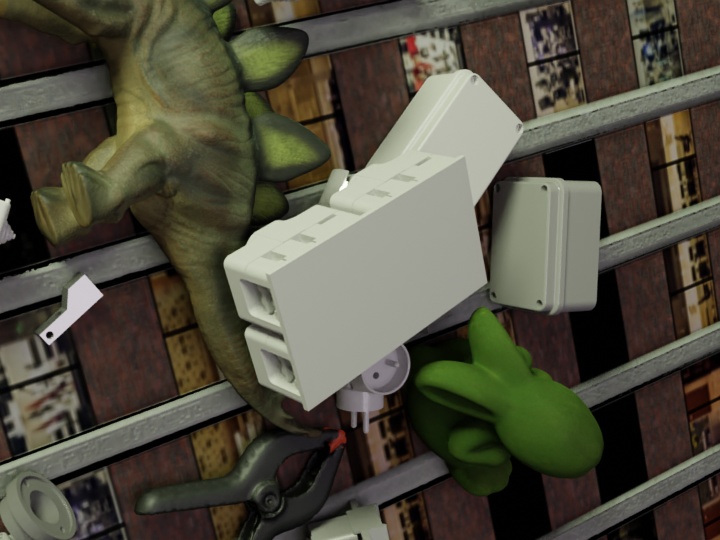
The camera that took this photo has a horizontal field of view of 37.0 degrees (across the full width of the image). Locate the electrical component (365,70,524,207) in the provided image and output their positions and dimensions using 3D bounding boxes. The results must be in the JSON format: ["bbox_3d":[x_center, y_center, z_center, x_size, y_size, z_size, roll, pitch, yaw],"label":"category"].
[{"bbox_3d":[0.069,-0.096,0.865,0.078,0.057,0.113,41,75,-27],"label":"electrical component"}]

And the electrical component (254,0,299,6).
[{"bbox_3d":[-0.053,-0.231,0.715,0.099,0.048,0.099,60,35,-11],"label":"electrical component"}]

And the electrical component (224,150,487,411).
[{"bbox_3d":[0.000,0.000,0.763,0.186,0.060,0.105,-33,123,-33],"label":"electrical component"}]

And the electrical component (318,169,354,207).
[{"bbox_3d":[-0.014,-0.050,0.833,0.040,0.040,0.046,27,75,-30],"label":"electrical component"}]

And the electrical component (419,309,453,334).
[{"bbox_3d":[0.039,0.023,0.868,0.055,0.048,0.066,-20,106,-35],"label":"electrical component"}]

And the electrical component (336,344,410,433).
[{"bbox_3d":[0.000,0.086,0.833,0.044,0.077,0.079,-3,97,-30],"label":"electrical component"}]

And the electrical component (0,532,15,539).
[{"bbox_3d":[-0.242,0.238,0.690,0.109,0.109,0.056,-41,116,-20],"label":"electrical component"}]

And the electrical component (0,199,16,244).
[{"bbox_3d":[-0.267,-0.026,0.675,0.096,0.062,0.061,20,85,-30],"label":"electrical component"}]

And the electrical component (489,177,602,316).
[{"bbox_3d":[0.155,-0.022,0.912,0.057,0.078,0.113,-2,96,-33],"label":"electrical component"}]

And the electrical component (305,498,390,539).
[{"bbox_3d":[-0.002,0.257,0.857,0.063,0.078,0.121,-12,102,-6],"label":"electrical component"}]
